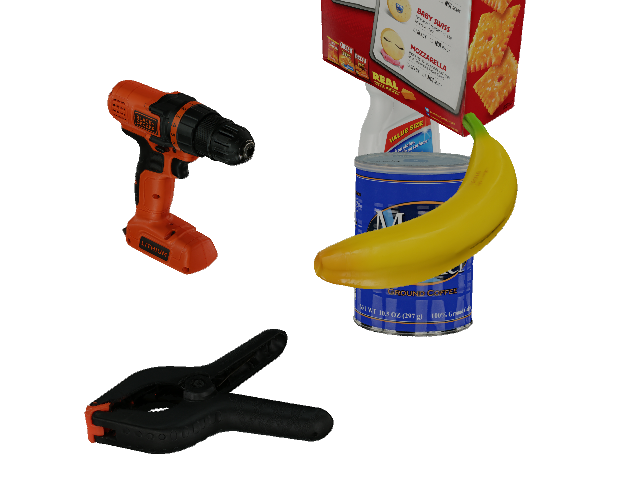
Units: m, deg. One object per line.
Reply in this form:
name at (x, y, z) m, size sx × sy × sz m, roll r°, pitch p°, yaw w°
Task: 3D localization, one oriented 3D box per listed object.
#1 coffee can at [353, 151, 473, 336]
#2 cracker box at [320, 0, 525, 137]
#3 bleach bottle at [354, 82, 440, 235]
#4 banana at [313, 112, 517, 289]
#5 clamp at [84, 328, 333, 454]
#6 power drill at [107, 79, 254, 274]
coffee can at (0.079, 0.000, 0.902) m, size 0.103 × 0.140 × 0.103 m, roll 0°, pitch 11°, yaw 0°
cracker box at (0.077, -0.210, 0.813) m, size 0.072 × 0.214 × 0.164 m, roll -32°, pitch 49°, yaw -30°
bleach bottle at (0.078, -0.085, 1.143) m, size 0.102 × 0.251 × 0.068 m, roll -10°, pitch 23°, yaw -13°
banana at (0.074, -0.014, 0.667) m, size 0.070 × 0.037 × 0.197 m, roll 28°, pitch 44°, yaw 20°
clamp at (-0.084, 0.110, 0.779) m, size 0.171 × 0.039 × 0.120 m, roll -3°, pitch 25°, yaw -10°
power drill at (-0.145, -0.062, 1.116) m, size 0.185 × 0.188 × 0.057 m, roll 26°, pitch 36°, yaw 31°
